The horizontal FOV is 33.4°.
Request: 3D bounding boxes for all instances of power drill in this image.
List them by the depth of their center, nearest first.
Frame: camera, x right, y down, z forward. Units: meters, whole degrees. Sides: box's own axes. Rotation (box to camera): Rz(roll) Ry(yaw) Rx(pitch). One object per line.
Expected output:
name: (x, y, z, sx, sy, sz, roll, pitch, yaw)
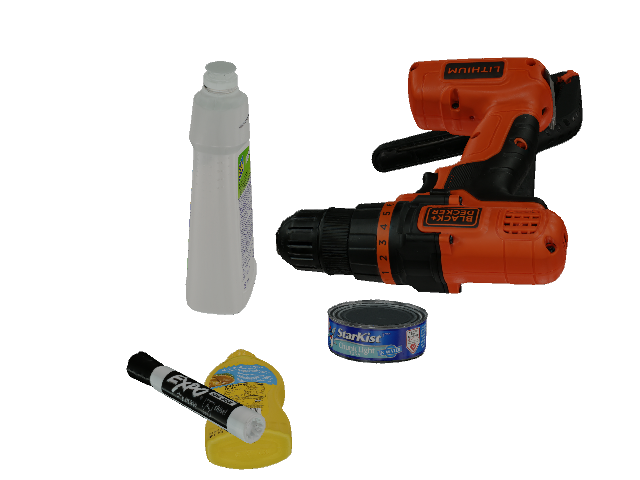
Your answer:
power drill: (0.077, -0.044, 0.709, 0.185, 0.187, 0.057, 3, -43, 19)

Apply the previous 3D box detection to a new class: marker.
marker: (-0.082, 0.097, 0.673, 0.121, 0.020, 0.020, 20, 13, 41)

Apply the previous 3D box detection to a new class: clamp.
clamp: (0.172, -0.091, 0.941, 0.209, 0.036, 0.165, -31, 38, -26)

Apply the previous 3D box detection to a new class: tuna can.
tuna can: (0.048, 0.077, 0.916, 0.086, 0.034, 0.086, 1, 11, 0)

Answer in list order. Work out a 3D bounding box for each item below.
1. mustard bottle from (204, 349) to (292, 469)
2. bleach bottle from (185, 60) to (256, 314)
mustard bottle: (-0.089, 0.186, 1.250, 0.096, 0.058, 0.191, -5, 28, -5)
bleach bottle: (-0.096, -0.055, 1.031, 0.068, 0.251, 0.102, 5, 33, 2)
